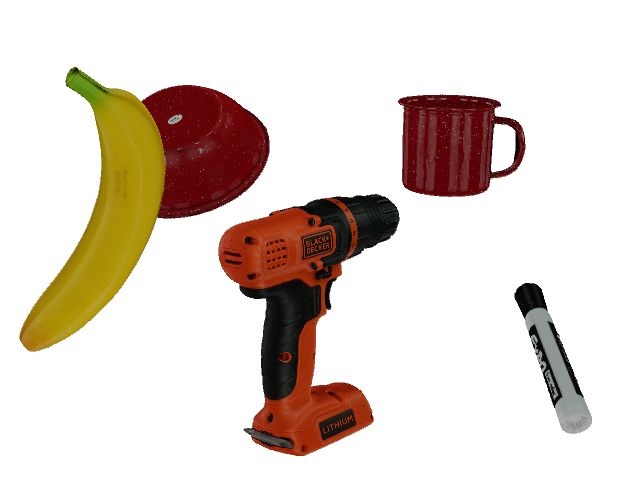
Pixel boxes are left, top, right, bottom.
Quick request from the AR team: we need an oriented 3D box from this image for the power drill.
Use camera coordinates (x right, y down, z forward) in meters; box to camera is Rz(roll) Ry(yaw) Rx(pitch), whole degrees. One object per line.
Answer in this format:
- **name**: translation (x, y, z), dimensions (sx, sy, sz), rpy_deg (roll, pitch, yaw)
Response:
- **power drill**: translation (0.000, 0.061, 0.840), dimensions (0.057, 0.188, 0.184), rpy_deg (6, 15, 43)

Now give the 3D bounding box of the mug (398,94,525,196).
- **mug**: translation (0.128, -0.086, 0.976), dimensions (0.117, 0.081, 0.093), rpy_deg (4, 15, 13)

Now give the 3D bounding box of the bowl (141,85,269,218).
- **bowl**: translation (-0.132, -0.097, 1.014), dimensions (0.162, 0.162, 0.055), rpy_deg (0, -41, 12)

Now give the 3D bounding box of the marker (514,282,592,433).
- **marker**: translation (0.145, 0.070, 0.674), dimensions (0.020, 0.020, 0.121), rpy_deg (0, 39, -7)

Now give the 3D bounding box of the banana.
- **banana**: translation (-0.134, -0.013, 0.644), dimensions (0.069, 0.198, 0.037), rpy_deg (8, 30, -18)
